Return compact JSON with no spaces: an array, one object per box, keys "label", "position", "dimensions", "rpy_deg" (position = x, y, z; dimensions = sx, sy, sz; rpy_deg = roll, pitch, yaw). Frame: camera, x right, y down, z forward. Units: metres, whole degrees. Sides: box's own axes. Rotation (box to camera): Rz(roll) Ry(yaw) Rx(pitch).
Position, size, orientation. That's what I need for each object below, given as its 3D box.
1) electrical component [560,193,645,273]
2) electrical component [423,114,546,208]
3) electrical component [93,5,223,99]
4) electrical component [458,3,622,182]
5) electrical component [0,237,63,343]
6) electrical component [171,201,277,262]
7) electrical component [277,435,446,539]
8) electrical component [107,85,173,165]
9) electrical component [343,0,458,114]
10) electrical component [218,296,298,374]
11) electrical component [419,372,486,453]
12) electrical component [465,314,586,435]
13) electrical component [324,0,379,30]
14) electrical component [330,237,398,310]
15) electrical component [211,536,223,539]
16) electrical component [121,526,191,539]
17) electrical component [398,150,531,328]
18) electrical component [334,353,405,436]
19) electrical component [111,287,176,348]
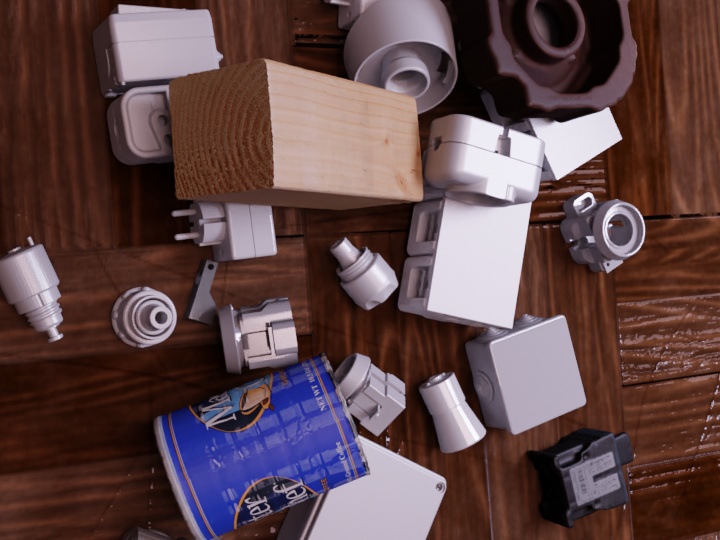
[{"label":"electrical component","position":[0.236,-0.037,1.038],"dimensions":[0.058,0.057,0.078],"rpy_deg":[-31,102,-24]},{"label":"electrical component","position":[0.104,-0.088,0.904],"dimensions":[0.095,0.054,0.059],"rpy_deg":[13,82,-25]},{"label":"electrical component","position":[-0.155,-0.173,0.844],"dimensions":[0.096,0.062,0.061],"rpy_deg":[-10,93,-27]},{"label":"electrical component","position":[0.166,-0.166,1.004],"dimensions":[0.089,0.062,0.150],"rpy_deg":[-32,102,-24]},{"label":"electrical component","position":[-0.244,0.017,0.804],"dimensions":[0.040,0.040,0.078],"rpy_deg":[-27,100,-25]},{"label":"electrical component","position":[-0.114,-0.040,0.867],"dimensions":[0.077,0.047,0.065],"rpy_deg":[-8,92,-26]},{"label":"electrical component","position":[0.002,0.205,0.912],"dimensions":[0.109,0.056,0.108],"rpy_deg":[30,76,-23]},{"label":"electrical component","position":[-0.147,-0.115,0.847],"dimensions":[0.095,0.059,0.053],"rpy_deg":[-10,93,-26]},{"label":"electrical component","position":[0.036,-0.181,0.923],"dimensions":[0.099,0.099,0.064],"rpy_deg":[10,50,-26]},{"label":"electrical component","position":[-0.083,0.053,0.868],"dimensions":[0.057,0.078,0.058],"rpy_deg":[-8,96,-8]},{"label":"electrical component","position":[0.080,0.125,0.964],"dimensions":[0.044,0.044,0.065],"rpy_deg":[-27,95,-25]},{"label":"electrical component","position":[0.152,0.095,0.995],"dimensions":[0.100,0.048,0.099],"rpy_deg":[-18,96,-26]},{"label":"electrical component","position":[-0.008,-0.245,0.928],"dimensions":[0.077,0.047,0.065],"rpy_deg":[3,87,-26]},{"label":"electrical component","position":[0.000,0.000,0.926],"dimensions":[0.043,0.043,0.062],"rpy_deg":[-47,106,-20]},{"label":"electrical component","position":[-0.114,0.247,0.853],"dimensions":[0.048,0.066,0.055],"rpy_deg":[30,71,24]},{"label":"electrical component","position":[-0.162,0.237,0.817],"dimensions":[0.051,0.080,0.080],"rpy_deg":[26,77,-19]},{"label":"electrical component","position":[0.094,-0.029,0.963],"dimensions":[0.089,0.062,0.150],"rpy_deg":[13,82,-25]},{"label":"electrical component","position":[0.006,0.104,0.919],"dimensions":[0.055,0.066,0.048],"rpy_deg":[38,108,-12]},{"label":"electrical component","position":[-0.163,0.037,0.832],"dimensions":[0.048,0.062,0.048],"rpy_deg":[1,88,-27]}]
